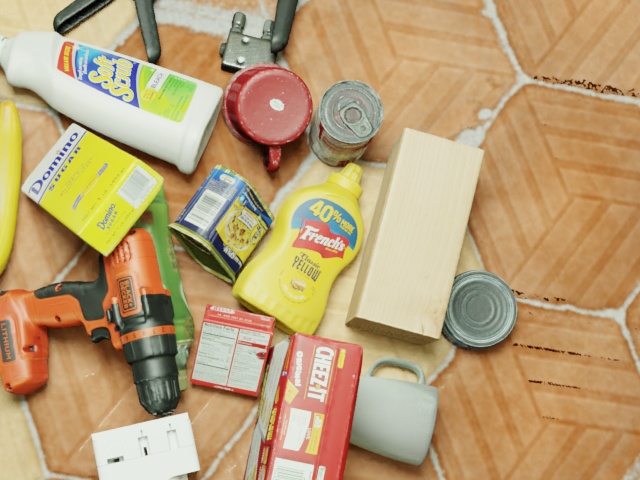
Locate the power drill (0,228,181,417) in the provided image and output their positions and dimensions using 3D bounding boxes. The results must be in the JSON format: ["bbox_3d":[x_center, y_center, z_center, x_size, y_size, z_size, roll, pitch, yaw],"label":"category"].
[{"bbox_3d":[-0.228,0.097,1.051,0.188,0.057,0.184,-16,77,19],"label":"power drill"}]

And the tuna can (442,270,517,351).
[{"bbox_3d":[0.169,0.076,1.153,0.086,0.034,0.086,1,80,-6],"label":"tuna can"}]

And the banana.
[{"bbox_3d":[-0.329,-0.042,1.101,0.037,0.070,0.198,8,71,-19],"label":"banana"}]

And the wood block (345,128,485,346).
[{"bbox_3d":[0.100,-0.001,1.132,0.091,0.090,0.206,16,79,-4],"label":"wood block"}]

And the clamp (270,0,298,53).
[{"bbox_3d":[-0.033,-0.310,1.194,0.209,0.036,0.164,-36,75,-15],"label":"clamp"}]

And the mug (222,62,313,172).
[{"bbox_3d":[-0.053,-0.130,1.133,0.093,0.081,0.117,-1,99,-10],"label":"mug"}]

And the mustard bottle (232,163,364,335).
[{"bbox_3d":[-0.007,0.001,1.132,0.096,0.058,0.191,34,76,-18],"label":"mustard bottle"}]

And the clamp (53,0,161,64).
[{"bbox_3d":[-0.220,-0.280,1.173,0.120,0.039,0.171,12,72,-9],"label":"clamp"}]

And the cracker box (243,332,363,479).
[{"bbox_3d":[-0.021,0.181,1.020,0.072,0.214,0.164,12,78,-6],"label":"cracker box"}]

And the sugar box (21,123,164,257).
[{"bbox_3d":[-0.231,-0.054,1.062,0.093,0.176,0.048,-53,129,-8],"label":"sugar box"}]

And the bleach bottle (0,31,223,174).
[{"bbox_3d":[-0.235,-0.157,1.127,0.251,0.068,0.102,19,50,-1],"label":"bleach bottle"}]

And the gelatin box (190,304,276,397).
[{"bbox_3d":[-0.090,0.113,1.094,0.073,0.030,0.089,12,121,-5],"label":"gelatin box"}]

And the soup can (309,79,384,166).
[{"bbox_3d":[0.026,-0.122,1.139,0.068,0.102,0.068,1,79,-7],"label":"soup can"}]

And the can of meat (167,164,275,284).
[{"bbox_3d":[-0.100,-0.017,1.106,0.058,0.102,0.084,26,73,29],"label":"can of meat"}]
